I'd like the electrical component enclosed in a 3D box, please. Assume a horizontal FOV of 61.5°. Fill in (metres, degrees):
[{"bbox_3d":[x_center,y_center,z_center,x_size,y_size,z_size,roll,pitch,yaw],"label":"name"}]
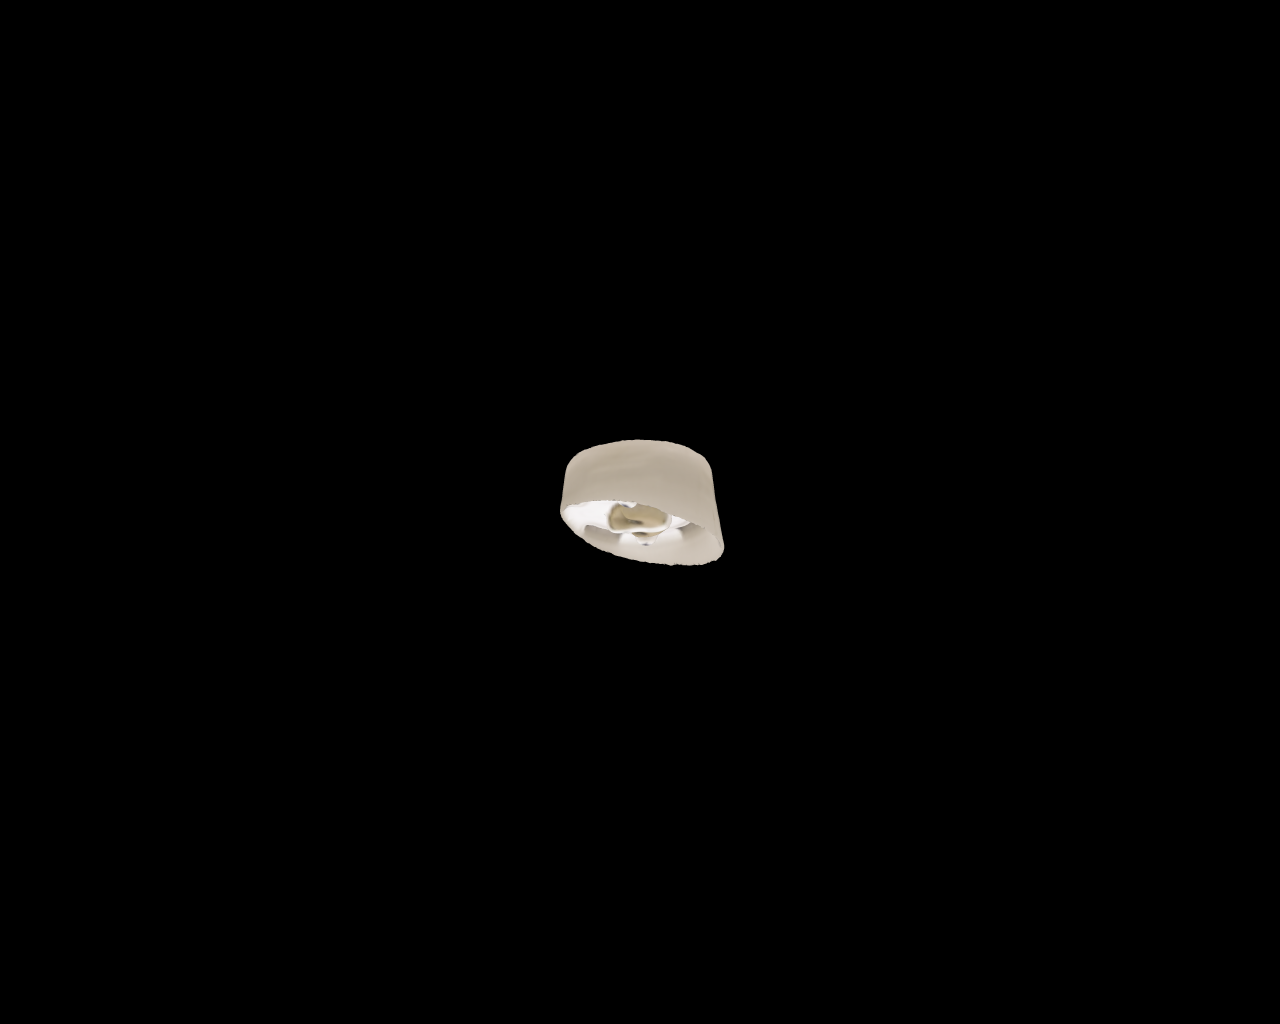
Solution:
[{"bbox_3d":[0.001,-0.003,0.650,0.099,0.064,0.099,0,-24,0],"label":"electrical component"}]
